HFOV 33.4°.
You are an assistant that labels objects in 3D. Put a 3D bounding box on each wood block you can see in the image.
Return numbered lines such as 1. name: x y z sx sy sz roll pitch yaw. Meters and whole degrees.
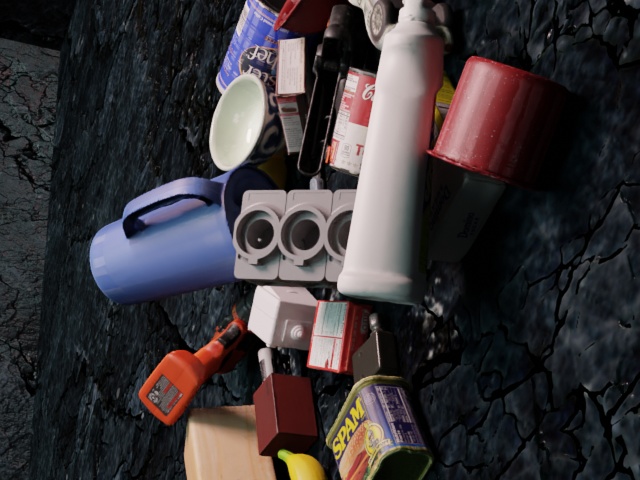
1. wood block: -0.097 0.294 1.201 0.206 0.090 0.091 -107 21 -49

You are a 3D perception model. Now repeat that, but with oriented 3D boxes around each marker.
1. marker: -0.058 0.182 1.271 0.121 0.020 0.020 -101 30 -41

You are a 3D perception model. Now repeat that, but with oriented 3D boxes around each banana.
1. banana: -0.011 0.301 1.082 0.070 0.037 0.198 133 140 -54

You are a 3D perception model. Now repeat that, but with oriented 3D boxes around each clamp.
1. clamp: 0.027 -0.161 1.185 0.120 0.039 0.171 118 155 -48
2. clamp: 0.010 -0.172 1.095 0.210 0.036 0.165 -80 4 -60

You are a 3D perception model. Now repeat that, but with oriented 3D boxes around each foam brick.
1. foam brick: -0.038 0.193 1.173 0.053 0.051 0.078 -54 34 43

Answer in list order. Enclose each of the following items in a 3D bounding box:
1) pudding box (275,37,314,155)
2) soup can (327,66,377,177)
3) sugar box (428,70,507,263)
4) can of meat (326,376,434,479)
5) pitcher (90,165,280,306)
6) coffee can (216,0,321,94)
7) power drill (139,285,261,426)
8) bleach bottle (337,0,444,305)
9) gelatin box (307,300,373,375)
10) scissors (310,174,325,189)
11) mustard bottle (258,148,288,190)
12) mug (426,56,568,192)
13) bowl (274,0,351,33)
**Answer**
1. pudding box: -0.027 -0.170 1.252 0.113 0.039 0.090 -93 -7 -46
2. soup can: 0.051 -0.116 1.069 0.069 0.068 0.102 -140 62 -65
3. sugar box: 0.103 -0.071 0.953 0.176 0.048 0.093 -110 36 -44
4. can of meat: 0.053 0.186 0.949 0.084 0.057 0.102 -110 36 -47
5. pitcher: -0.169 -0.001 1.301 0.243 0.144 0.149 -17 101 31
6. coffee can: -0.061 -0.243 1.350 0.103 0.102 0.140 -105 33 -47
7. power drill: -0.122 0.129 1.277 0.187 0.057 0.185 -36 -15 -52
8. bleach bottle: 0.066 -0.075 0.872 0.102 0.068 0.251 28 -112 -79
9. gelatin box: 0.020 0.100 1.100 0.089 0.030 0.073 173 107 -68
10. scissors: 0.005 -0.059 1.225 0.096 0.016 0.202 153 124 -61
11. mustard bottle: -0.083 -0.051 1.380 0.096 0.058 0.192 44 121 60
12. mug: 0.142 -0.091 0.828 0.117 0.093 0.081 -15 -55 -74
13. bowl: 0.013 -0.292 1.212 0.162 0.055 0.162 -54 13 18
